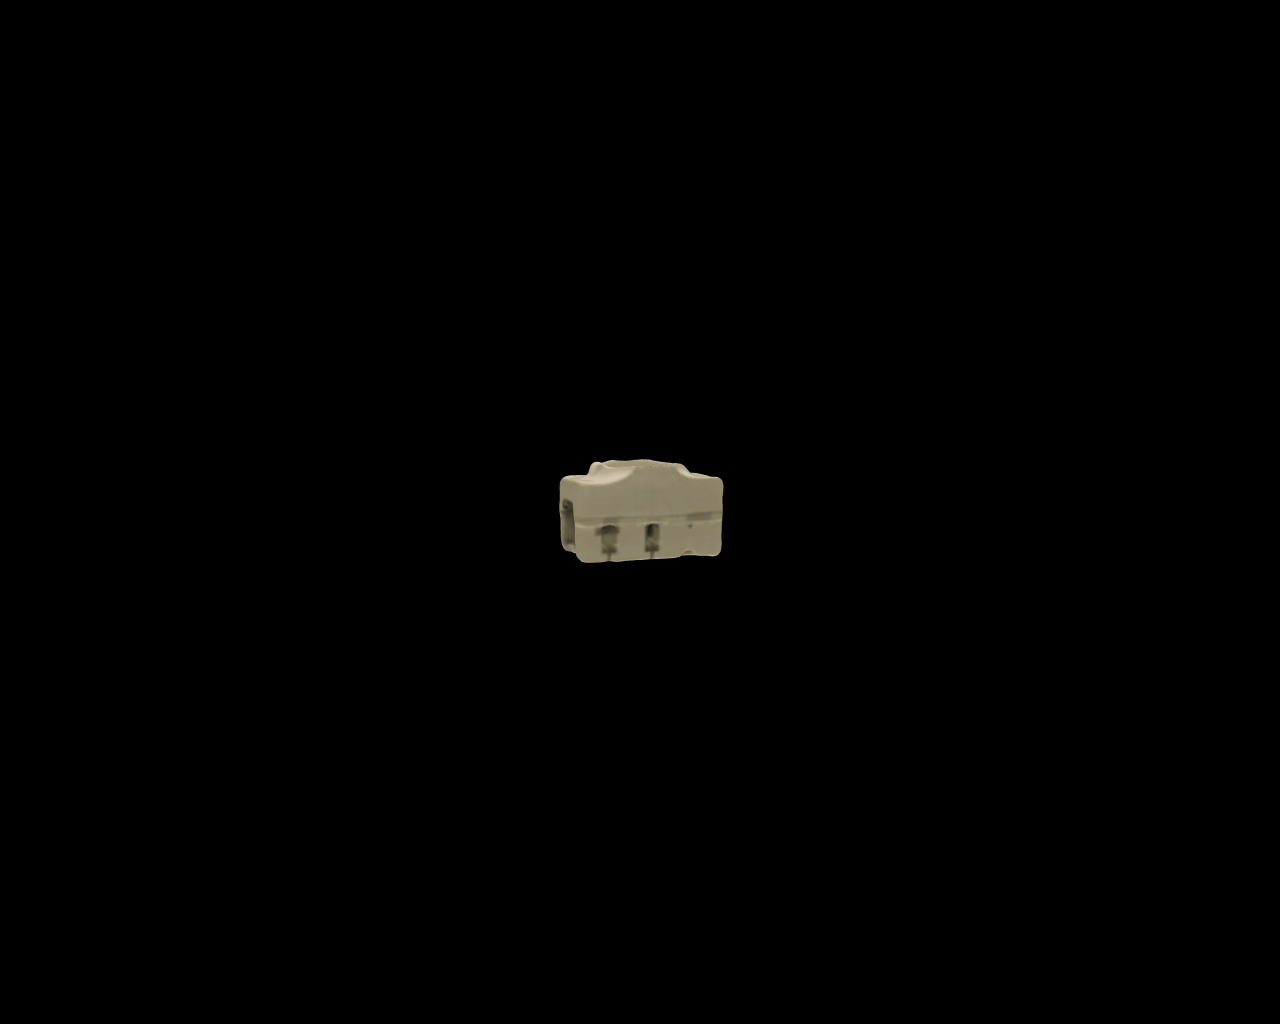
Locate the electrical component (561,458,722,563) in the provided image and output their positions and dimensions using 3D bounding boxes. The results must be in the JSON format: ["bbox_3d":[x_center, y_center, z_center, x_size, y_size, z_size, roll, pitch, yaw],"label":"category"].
[{"bbox_3d":[0.001,-0.003,0.650,0.089,0.055,0.050,-2,8,-18],"label":"electrical component"}]
